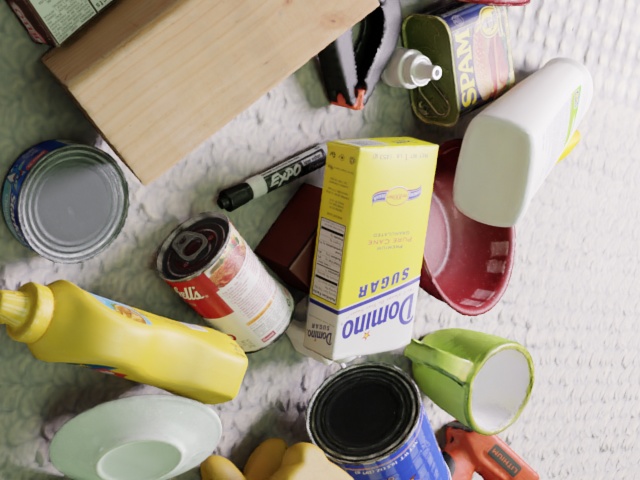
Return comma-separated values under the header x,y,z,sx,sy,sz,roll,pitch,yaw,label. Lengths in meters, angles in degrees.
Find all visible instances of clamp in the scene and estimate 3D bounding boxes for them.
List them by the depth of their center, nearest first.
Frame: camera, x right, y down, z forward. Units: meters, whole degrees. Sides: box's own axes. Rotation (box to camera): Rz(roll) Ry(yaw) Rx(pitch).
x,y,z,sx,sy,sz,roll,pitch,yaw,label
0.030,-0.213,0.869,0.164,0.036,0.210,3,103,-49,clamp

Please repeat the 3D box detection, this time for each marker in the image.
x,y,z,sx,sy,sz,roll,pitch,yaw,label
-0.034,-0.053,0.880,0.120,0.020,0.020,-28,120,-31,marker

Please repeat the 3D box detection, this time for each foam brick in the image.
x,y,z,sx,sy,sz,roll,pitch,yaw,label
-0.006,0.001,0.898,0.078,0.051,0.053,-55,131,-13,foam brick

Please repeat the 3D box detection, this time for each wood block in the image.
x,y,z,sx,sy,sz,roll,pitch,yaw,label
-0.076,-0.144,0.735,0.206,0.091,0.090,-39,123,-6,wood block

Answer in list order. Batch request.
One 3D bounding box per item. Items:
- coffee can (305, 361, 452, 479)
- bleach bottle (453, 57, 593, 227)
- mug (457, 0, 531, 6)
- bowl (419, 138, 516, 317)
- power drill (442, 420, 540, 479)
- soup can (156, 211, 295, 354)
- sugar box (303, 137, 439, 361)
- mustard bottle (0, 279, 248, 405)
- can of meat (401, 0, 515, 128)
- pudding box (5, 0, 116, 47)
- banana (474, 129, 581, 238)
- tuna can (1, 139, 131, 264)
x,y,z,sx,sy,sz,roll,pitch,yaw,label
0.055,0.190,0.953,0.102,0.103,0.140,-45,139,-21,coffee can
0.203,-0.105,0.995,0.250,0.068,0.103,-39,143,-53,bleach bottle
0.141,-0.252,0.914,0.093,0.117,0.081,8,113,3,mug
0.115,-0.009,0.975,0.161,0.055,0.162,9,78,-48,bowl
0.140,0.290,1.072,0.184,0.057,0.187,45,69,-16,power drill
-0.073,0.035,0.842,0.068,0.069,0.102,-51,130,-16,soup can
0.042,0.006,0.873,0.093,0.048,0.176,-6,107,-40,sugar box
-0.150,0.070,0.768,0.191,0.096,0.058,25,83,-41,mustard bottle
0.126,-0.163,0.956,0.083,0.058,0.102,-29,120,-34,can of meat
-0.177,-0.198,0.704,0.090,0.039,0.113,-46,129,-21,pudding box
0.196,-0.052,1.064,0.197,0.037,0.069,-52,147,-13,banana
-0.180,-0.028,0.756,0.085,0.034,0.086,-13,111,-37,tuna can
